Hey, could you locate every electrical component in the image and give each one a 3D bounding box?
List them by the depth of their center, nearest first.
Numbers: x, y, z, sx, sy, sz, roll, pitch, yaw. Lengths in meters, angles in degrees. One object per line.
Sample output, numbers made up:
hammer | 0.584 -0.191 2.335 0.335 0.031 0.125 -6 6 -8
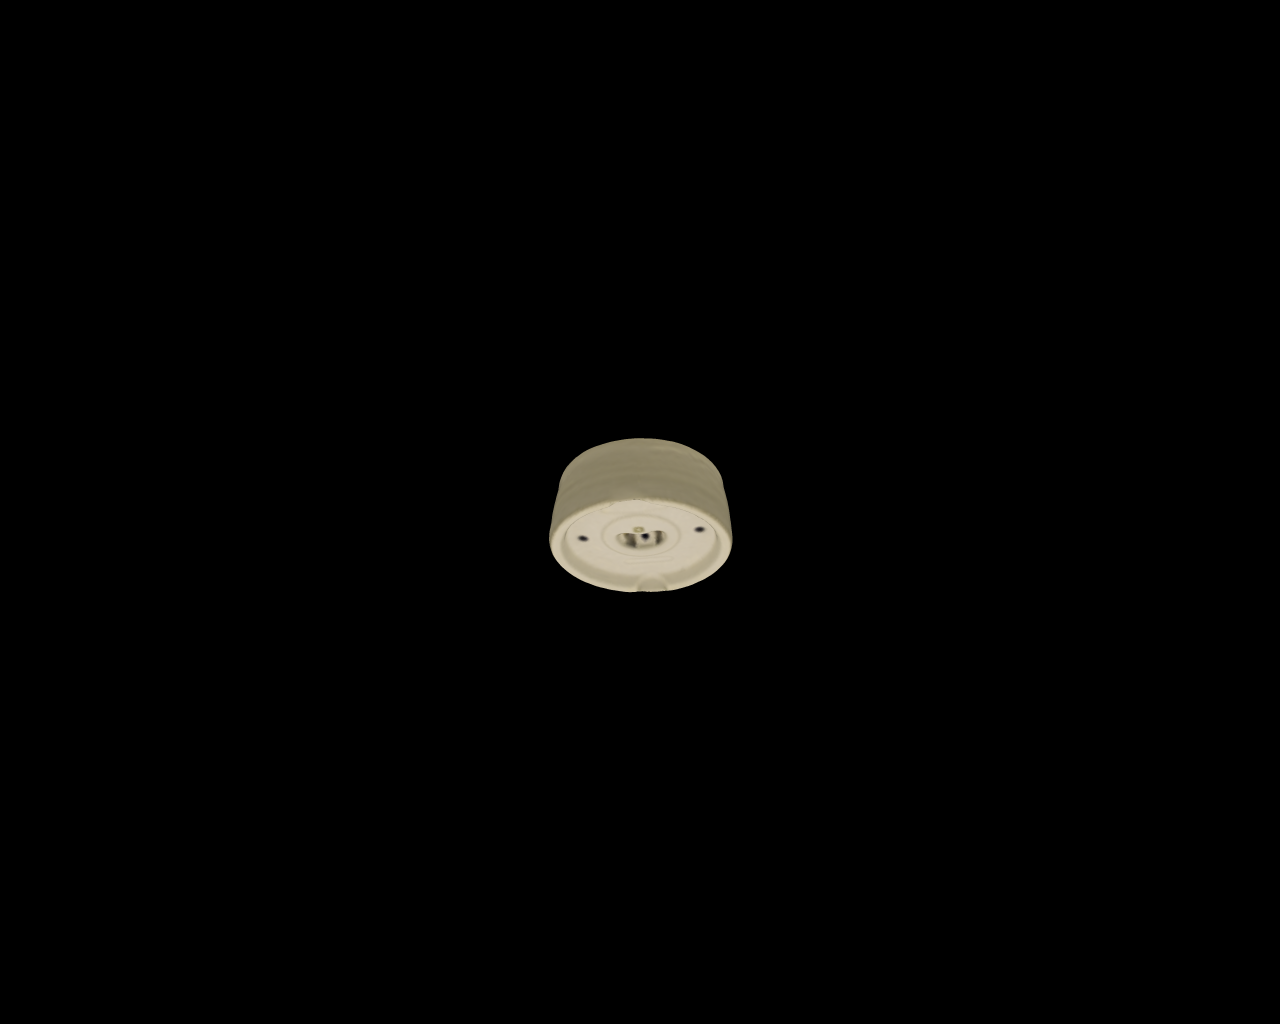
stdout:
electrical component | 0.001 -0.003 0.650 0.108 0.060 0.108 0 -33 0
